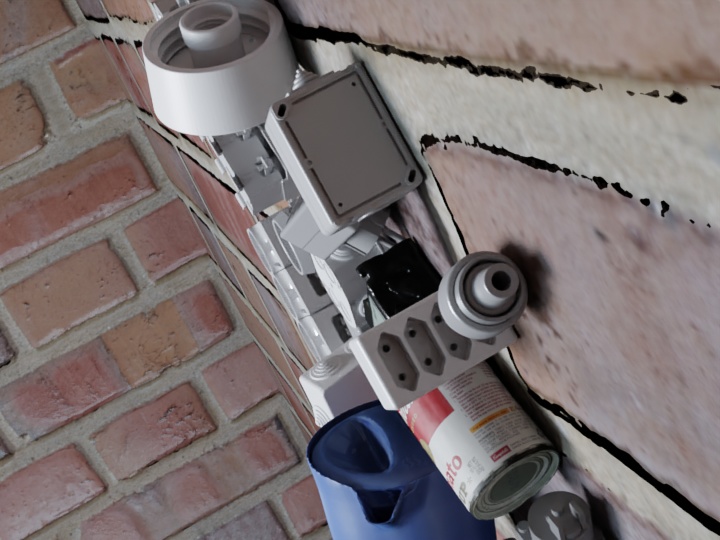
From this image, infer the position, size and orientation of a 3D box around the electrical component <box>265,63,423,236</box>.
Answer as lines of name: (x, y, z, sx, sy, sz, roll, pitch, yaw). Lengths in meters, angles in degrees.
electrical component: (-0.015, -0.076, 0.648, 0.096, 0.062, 0.061, 61, 170, 0)

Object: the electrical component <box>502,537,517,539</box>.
electrical component: (0.130, 0.250, 0.877, 0.048, 0.048, 0.062, -179, 68, -79)

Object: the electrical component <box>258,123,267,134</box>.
electrical component: (-0.075, -0.139, 0.829, 0.081, 0.043, 0.043, 50, 165, 49)

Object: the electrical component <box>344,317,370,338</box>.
electrical component: (0.018, 0.053, 0.875, 0.065, 0.047, 0.077, 65, 169, -22)

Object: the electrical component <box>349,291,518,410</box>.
electrical component: (0.039, 0.044, 0.644, 0.047, 0.083, 0.076, 61, 170, 3)

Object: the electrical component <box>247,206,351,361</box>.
electrical component: (-0.046, 0.012, 1.043, 0.150, 0.062, 0.089, 62, 170, -2)

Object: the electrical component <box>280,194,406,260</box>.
electrical component: (-0.004, -0.035, 0.737, 0.076, 0.047, 0.083, 28, 161, -8)

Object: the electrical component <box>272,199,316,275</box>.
electrical component: (-0.035, -0.032, 0.884, 0.078, 0.057, 0.058, 55, 168, 32)

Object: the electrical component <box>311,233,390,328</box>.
electrical component: (0.000, 0.000, 0.813, 0.080, 0.051, 0.080, 58, 169, 17)

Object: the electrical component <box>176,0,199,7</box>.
electrical component: (-0.116, -0.218, 0.802, 0.055, 0.047, 0.055, 58, 169, 17)

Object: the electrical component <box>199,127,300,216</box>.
electrical component: (-0.102, -0.115, 0.971, 0.121, 0.063, 0.078, 58, 169, 19)

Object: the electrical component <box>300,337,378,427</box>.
electrical component: (0.002, 0.112, 0.977, 0.048, 0.100, 0.099, 23, 142, 54)

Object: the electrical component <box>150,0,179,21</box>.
electrical component: (-0.130, -0.202, 0.886, 0.078, 0.057, 0.058, 55, 168, 29)

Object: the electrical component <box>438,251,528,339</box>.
electrical component: (0.065, 0.011, 0.546, 0.043, 0.043, 0.062, 60, 169, 7)

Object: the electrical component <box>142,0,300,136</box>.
electrical component: (-0.098, -0.150, 0.747, 0.108, 0.108, 0.060, 52, 160, 44)
